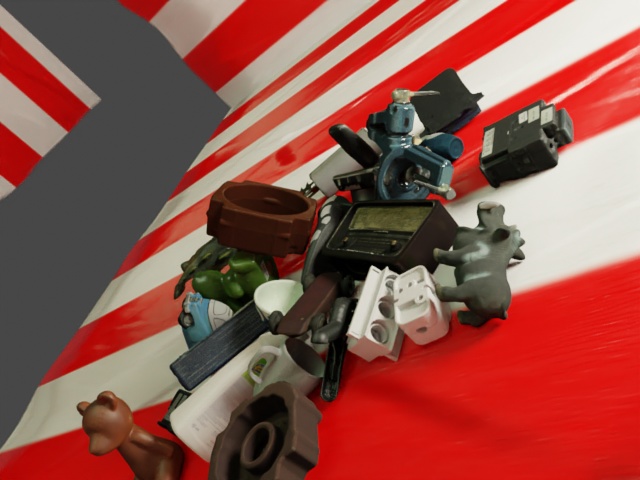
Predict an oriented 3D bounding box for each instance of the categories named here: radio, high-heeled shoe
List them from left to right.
[{"bbox_3d":[-0.002,-0.003,1.065,0.145,0.086,0.249,-7,36,50],"label":"high-heeled shoe"},{"bbox_3d":[0.108,0.003,0.896,0.131,0.073,0.230,-53,26,-18],"label":"radio"}]

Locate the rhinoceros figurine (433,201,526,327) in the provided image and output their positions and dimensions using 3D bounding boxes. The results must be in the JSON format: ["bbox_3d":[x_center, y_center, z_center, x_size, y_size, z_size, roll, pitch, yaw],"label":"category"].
[{"bbox_3d":[0.213,0.023,0.706,0.112,0.073,0.190,-27,30,37],"label":"rhinoceros figurine"}]

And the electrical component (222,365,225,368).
[{"bbox_3d":[-0.176,0.276,0.949,0.102,0.045,0.078,-72,9,-50],"label":"electrical component"}]

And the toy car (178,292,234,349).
[{"bbox_3d":[-0.212,0.175,1.060,0.103,0.161,0.109,-13,17,-2],"label":"toy car"}]

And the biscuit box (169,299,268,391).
[{"bbox_3d":[-0.176,0.189,0.983,0.203,0.063,0.059,-37,-3,-16],"label":"biscuit box"}]

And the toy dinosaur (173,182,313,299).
[{"bbox_3d":[-0.175,-0.009,1.267,0.198,0.105,0.471,-37,6,46],"label":"toy dinosaur"}]

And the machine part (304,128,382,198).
[{"bbox_3d":[0.060,-0.178,1.249,0.243,0.079,0.079,-41,25,8],"label":"machine part"}]

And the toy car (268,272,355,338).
[{"bbox_3d":[-0.009,0.108,0.870,0.089,0.053,0.202,2,23,21],"label":"toy car"}]

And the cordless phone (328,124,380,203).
[{"bbox_3d":[0.064,-0.155,1.080,0.147,0.184,0.089,-1,53,56],"label":"cordless phone"}]

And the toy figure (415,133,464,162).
[{"bbox_3d":[0.207,-0.173,1.039,0.155,0.064,0.057,8,81,56],"label":"toy figure"}]

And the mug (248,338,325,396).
[{"bbox_3d":[-0.061,0.209,0.810,0.107,0.109,0.081,-53,31,15],"label":"mug"}]

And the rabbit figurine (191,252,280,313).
[{"bbox_3d":[-0.173,0.087,1.103,0.170,0.158,0.121,-15,30,14],"label":"rabbit figurine"}]

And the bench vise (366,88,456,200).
[{"bbox_3d":[0.162,-0.140,0.924,0.241,0.129,0.223,-131,50,-57],"label":"bench vise"}]

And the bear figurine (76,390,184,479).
[{"bbox_3d":[-0.320,0.344,0.878,0.120,0.195,0.132,-25,32,30],"label":"bear figurine"}]

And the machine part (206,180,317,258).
[{"bbox_3d":[-0.113,-0.044,1.070,0.201,0.201,0.087,-78,0,-70],"label":"machine part"}]

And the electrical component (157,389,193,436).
[{"bbox_3d":[-0.239,0.305,0.993,0.075,0.047,0.119,-2,50,56],"label":"electrical component"}]

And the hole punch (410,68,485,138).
[{"bbox_3d":[0.260,-0.261,1.083,0.142,0.092,0.116,-32,56,21],"label":"hole punch"}]

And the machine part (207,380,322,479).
[{"bbox_3d":[-0.074,0.280,0.717,0.179,0.056,0.179,-35,28,21],"label":"machine part"}]

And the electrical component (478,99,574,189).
[{"bbox_3d":[0.320,-0.153,0.834,0.134,0.058,0.115,-21,35,40],"label":"electrical component"}]
